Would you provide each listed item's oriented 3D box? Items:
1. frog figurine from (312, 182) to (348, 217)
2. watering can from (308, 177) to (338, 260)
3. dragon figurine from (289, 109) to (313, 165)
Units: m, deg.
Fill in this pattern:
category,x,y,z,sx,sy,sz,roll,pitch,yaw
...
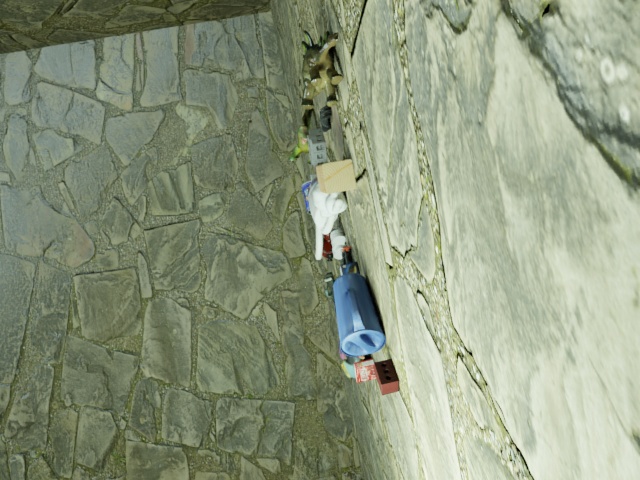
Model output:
category,x,y,z,sx,sy,sz,roll,pitch,yaw
frog figurine,0.032,-0.134,1.768,0.163,0.122,0.134,-87,10,-57
watering can,0.006,-0.104,2.063,0.230,0.104,0.339,-106,25,-45
dragon figurine,-0.050,-0.476,2.319,0.418,0.122,0.238,-75,-4,-66
